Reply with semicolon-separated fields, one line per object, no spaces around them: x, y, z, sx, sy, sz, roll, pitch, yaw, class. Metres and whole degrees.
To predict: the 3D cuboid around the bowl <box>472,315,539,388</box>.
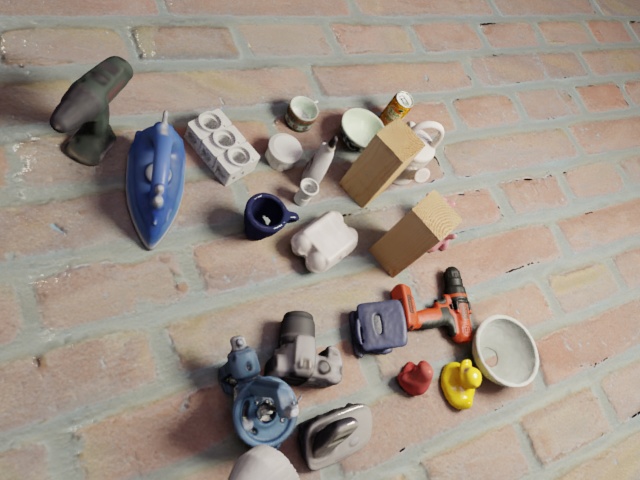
0.407;0.259;1.301;0.168;0.074;0.167;10;61;-19;bowl

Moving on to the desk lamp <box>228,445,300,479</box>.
-0.148;0.423;0.888;0.204;0.213;0.118;-26;77;-32;desk lamp

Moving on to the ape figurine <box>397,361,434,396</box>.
0.206;0.281;1.190;0.078;0.092;0.076;-1;65;-24;ape figurine

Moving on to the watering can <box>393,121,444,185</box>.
0.232;-0.217;1.392;0.101;0.193;0.173;-15;72;-29;watering can

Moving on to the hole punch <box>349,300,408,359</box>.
0.122;0.185;1.202;0.101;0.091;0.108;3;64;-22;hole punch

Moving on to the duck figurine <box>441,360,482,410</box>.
0.312;0.307;1.228;0.078;0.086;0.104;5;63;-21;duck figurine

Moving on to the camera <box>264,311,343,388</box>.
-0.026;0.210;1.117;0.143;0.100;0.137;11;61;-18;camera

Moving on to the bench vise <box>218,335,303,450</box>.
-0.111;0.263;0.982;0.122;0.219;0.207;-36;82;-33;bench vise

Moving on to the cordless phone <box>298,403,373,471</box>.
0.048;0.344;1.032;0.148;0.184;0.094;-17;73;-30;cordless phone

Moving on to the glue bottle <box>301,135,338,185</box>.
0.004;-0.182;1.286;0.037;0.173;0.078;16;59;-15;glue bottle

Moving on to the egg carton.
0.012;0.004;1.257;0.107;0.069;0.151;48;56;5;egg carton

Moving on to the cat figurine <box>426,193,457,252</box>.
0.288;-0.048;1.377;0.067;0.117;0.127;-13;71;-28;cat figurine

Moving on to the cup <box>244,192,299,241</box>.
-0.111;-0.039;1.209;0.118;0.094;0.091;5;63;-22;cup

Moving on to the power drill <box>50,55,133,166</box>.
-0.438;-0.238;1.096;0.076;0.208;0.230;27;57;-9;power drill

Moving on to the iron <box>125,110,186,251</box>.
-0.319;-0.123;1.131;0.119;0.141;0.258;5;63;-21;iron
